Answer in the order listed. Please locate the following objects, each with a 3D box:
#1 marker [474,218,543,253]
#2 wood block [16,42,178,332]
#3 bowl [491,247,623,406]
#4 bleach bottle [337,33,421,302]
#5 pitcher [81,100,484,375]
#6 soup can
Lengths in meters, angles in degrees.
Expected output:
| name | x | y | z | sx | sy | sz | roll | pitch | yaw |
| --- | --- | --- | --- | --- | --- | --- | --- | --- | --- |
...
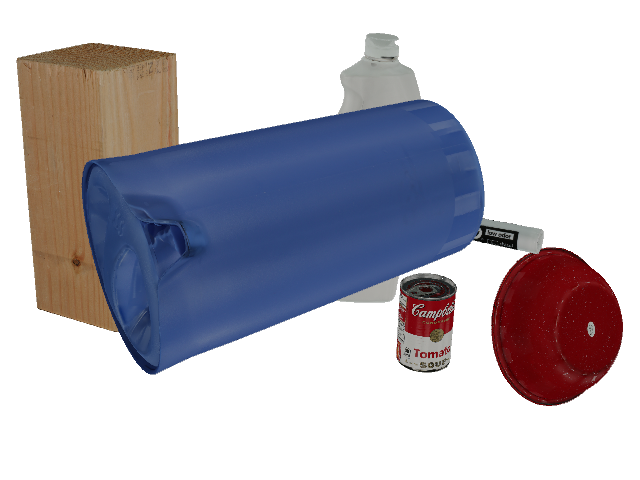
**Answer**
| name | x | y | z | sx | sy | sz | roll | pitch | yaw |
| --- | --- | --- | --- | --- | --- | --- | --- | --- | --- |
| marker | 0.109 | -0.011 | 0.816 | 0.121 | 0.020 | 0.020 | 12 | 5 | 24 |
| wood block | -0.173 | -0.045 | 0.851 | 0.091 | 0.206 | 0.090 | 13 | 23 | 28 |
| bowl | 0.249 | 0.087 | 1.064 | 0.161 | 0.162 | 0.055 | 0 | -1 | -31 |
| bleach bottle | 0.037 | -0.067 | 1.000 | 0.102 | 0.251 | 0.068 | 4 | 22 | -3 |
| pitcher | -0.025 | -0.012 | 0.692 | 0.242 | 0.145 | 0.149 | -17 | 41 | -24 |
| soup can | 0.127 | 0.100 | 1.294 | 0.068 | 0.102 | 0.068 | 1 | 24 | -1 |
